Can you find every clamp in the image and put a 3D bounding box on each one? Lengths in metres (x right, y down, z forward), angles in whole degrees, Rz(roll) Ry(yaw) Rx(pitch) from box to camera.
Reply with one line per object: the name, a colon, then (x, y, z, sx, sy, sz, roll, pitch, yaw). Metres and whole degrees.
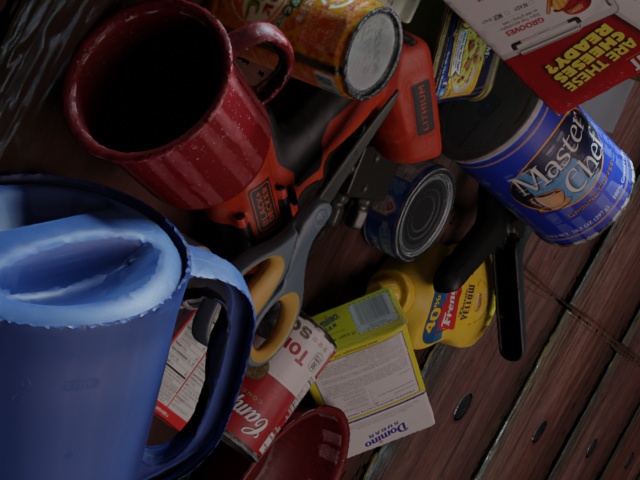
clamp: (0.168, -0.003, 0.967, 0.164, 0.036, 0.210, 51, 51, -44)

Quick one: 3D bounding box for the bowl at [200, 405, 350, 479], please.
bowl: (-0.047, 0.191, 0.850, 0.161, 0.055, 0.162, -36, 141, -36)

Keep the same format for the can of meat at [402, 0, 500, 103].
can of meat: (0.090, -0.150, 0.777, 0.083, 0.058, 0.102, -17, 127, -48)

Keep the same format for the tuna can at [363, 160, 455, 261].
tuna can: (0.074, -0.026, 0.874, 0.086, 0.034, 0.086, -35, 140, -37)

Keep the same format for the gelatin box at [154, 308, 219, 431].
gelatin box: (-0.092, 0.074, 0.712, 0.089, 0.030, 0.073, -55, 148, -13)

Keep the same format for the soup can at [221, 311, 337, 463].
soup can: (-0.043, 0.099, 0.769, 0.102, 0.069, 0.068, -53, 149, -15)

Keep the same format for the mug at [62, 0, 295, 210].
mug: (-0.066, -0.073, 0.564, 0.117, 0.093, 0.081, -34, 153, 3)

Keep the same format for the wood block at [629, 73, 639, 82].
wood block: (0.220, -0.176, 0.802, 0.090, 0.206, 0.091, -5, 118, -55)

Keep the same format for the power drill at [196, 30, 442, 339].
power drill: (0.001, -0.044, 0.707, 0.187, 0.057, 0.184, -39, 137, -29)

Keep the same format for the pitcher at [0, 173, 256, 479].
pitcher: (-0.139, 0.098, 0.557, 0.144, 0.149, 0.243, -37, 147, -53)

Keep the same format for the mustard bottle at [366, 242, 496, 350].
mustard bottle: (0.095, 0.048, 0.943, 0.191, 0.058, 0.096, 6, 100, -57)

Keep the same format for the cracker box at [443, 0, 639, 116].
cracker box: (0.156, -0.194, 0.665, 0.213, 0.164, 0.072, 35, 42, -34)

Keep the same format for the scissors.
scissors: (-0.004, 0.001, 0.670, 0.201, 0.016, 0.096, -47, 145, -24)

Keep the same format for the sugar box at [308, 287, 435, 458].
sugar box: (0.037, 0.116, 0.891, 0.093, 0.048, 0.176, -21, 145, -1)

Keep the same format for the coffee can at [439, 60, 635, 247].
coffee can: (0.178, -0.072, 0.877, 0.140, 0.103, 0.103, 36, 83, -34)
